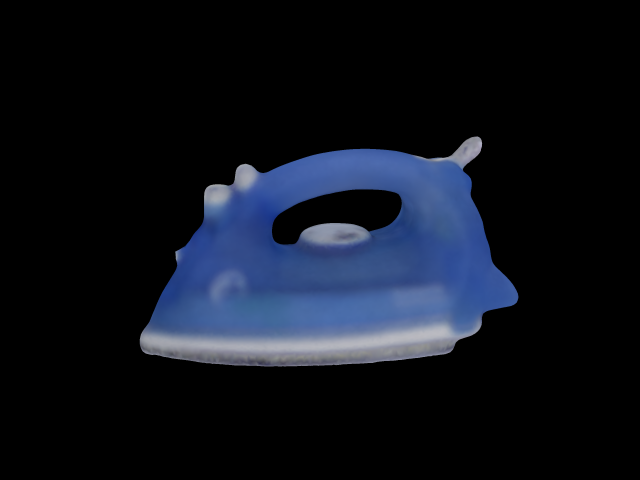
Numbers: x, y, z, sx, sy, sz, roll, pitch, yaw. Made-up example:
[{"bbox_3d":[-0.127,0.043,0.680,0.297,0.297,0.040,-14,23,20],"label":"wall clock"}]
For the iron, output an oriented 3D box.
[{"bbox_3d":[0.004,0.001,0.400,0.259,0.141,0.118,-4,15,-14],"label":"iron"}]
